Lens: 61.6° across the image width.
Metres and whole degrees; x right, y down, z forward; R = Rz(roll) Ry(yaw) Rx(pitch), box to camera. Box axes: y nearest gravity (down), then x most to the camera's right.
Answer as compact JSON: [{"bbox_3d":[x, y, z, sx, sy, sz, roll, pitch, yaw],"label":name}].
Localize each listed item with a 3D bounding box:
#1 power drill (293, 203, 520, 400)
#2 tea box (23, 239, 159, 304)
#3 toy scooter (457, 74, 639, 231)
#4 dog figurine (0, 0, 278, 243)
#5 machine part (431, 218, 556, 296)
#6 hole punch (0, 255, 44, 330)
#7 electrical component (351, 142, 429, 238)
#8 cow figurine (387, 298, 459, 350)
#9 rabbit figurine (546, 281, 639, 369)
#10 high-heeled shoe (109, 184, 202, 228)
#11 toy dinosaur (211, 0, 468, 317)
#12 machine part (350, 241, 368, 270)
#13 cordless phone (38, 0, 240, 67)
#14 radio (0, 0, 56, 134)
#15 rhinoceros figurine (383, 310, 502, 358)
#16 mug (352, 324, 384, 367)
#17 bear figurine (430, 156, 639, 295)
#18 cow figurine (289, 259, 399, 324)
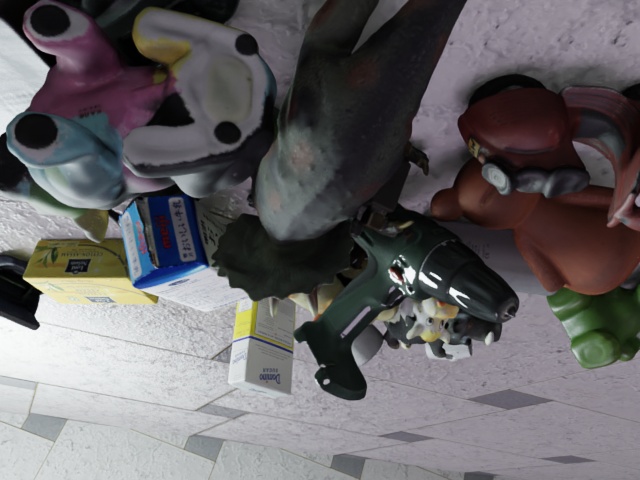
[{"bbox_3d":[0.068,0.068,0.562,0.086,0.232,0.207,15,115,-37],"label":"power drill"},{"bbox_3d":[-0.333,0.049,0.805,0.170,0.068,0.098,-2,149,12],"label":"tea box"},{"bbox_3d":[0.206,-0.068,0.434,0.184,0.135,0.075,2,152,9],"label":"toy scooter"},{"bbox_3d":[-0.142,-0.064,0.396,0.191,0.108,0.219,-1,167,-21],"label":"dog figurine"},{"bbox_3d":[0.201,0.020,0.650,0.243,0.079,0.079,9,151,-4],"label":"machine part"},{"bbox_3d":[-0.498,0.073,0.878,0.116,0.092,0.142,23,167,37],"label":"hole punch"},{"bbox_3d":[0.069,-0.049,0.537,0.045,0.102,0.078,22,170,-15],"label":"electrical component"},{"bbox_3d":[0.136,0.110,0.745,0.068,0.098,0.167,12,178,-6],"label":"cow figurine"},{"bbox_3d":[0.428,0.102,0.725,0.170,0.121,0.159,-35,137,29],"label":"rabbit figurine"},{"bbox_3d":[-0.167,-0.011,0.642,0.249,0.086,0.145,-6,140,45],"label":"high-heeled shoe"},{"bbox_3d":[0.008,-0.068,0.412,0.131,0.192,0.404,11,152,-15],"label":"toy dinosaur"},{"bbox_3d":[-0.001,-0.002,0.648,0.139,0.084,0.039,14,-178,-27],"label":"machine part"},{"bbox_3d":[-0.099,-0.159,0.403,0.147,0.089,0.184,-16,156,31],"label":"cordless phone"},{"bbox_3d":[-0.301,-0.146,0.450,0.230,0.073,0.131,-5,148,14],"label":"radio"},{"bbox_3d":[0.194,0.133,0.867,0.190,0.073,0.112,7,140,1],"label":"rhinoceros figurine"},{"bbox_3d":[0.042,0.141,0.891,0.081,0.110,0.107,-37,104,9],"label":"mug"},{"bbox_3d":[0.219,-0.027,0.550,0.196,0.120,0.132,30,-164,7],"label":"bear figurine"},{"bbox_3d":[0.020,0.052,0.718,0.195,0.127,0.085,30,144,-12],"label":"cow figurine"}]
